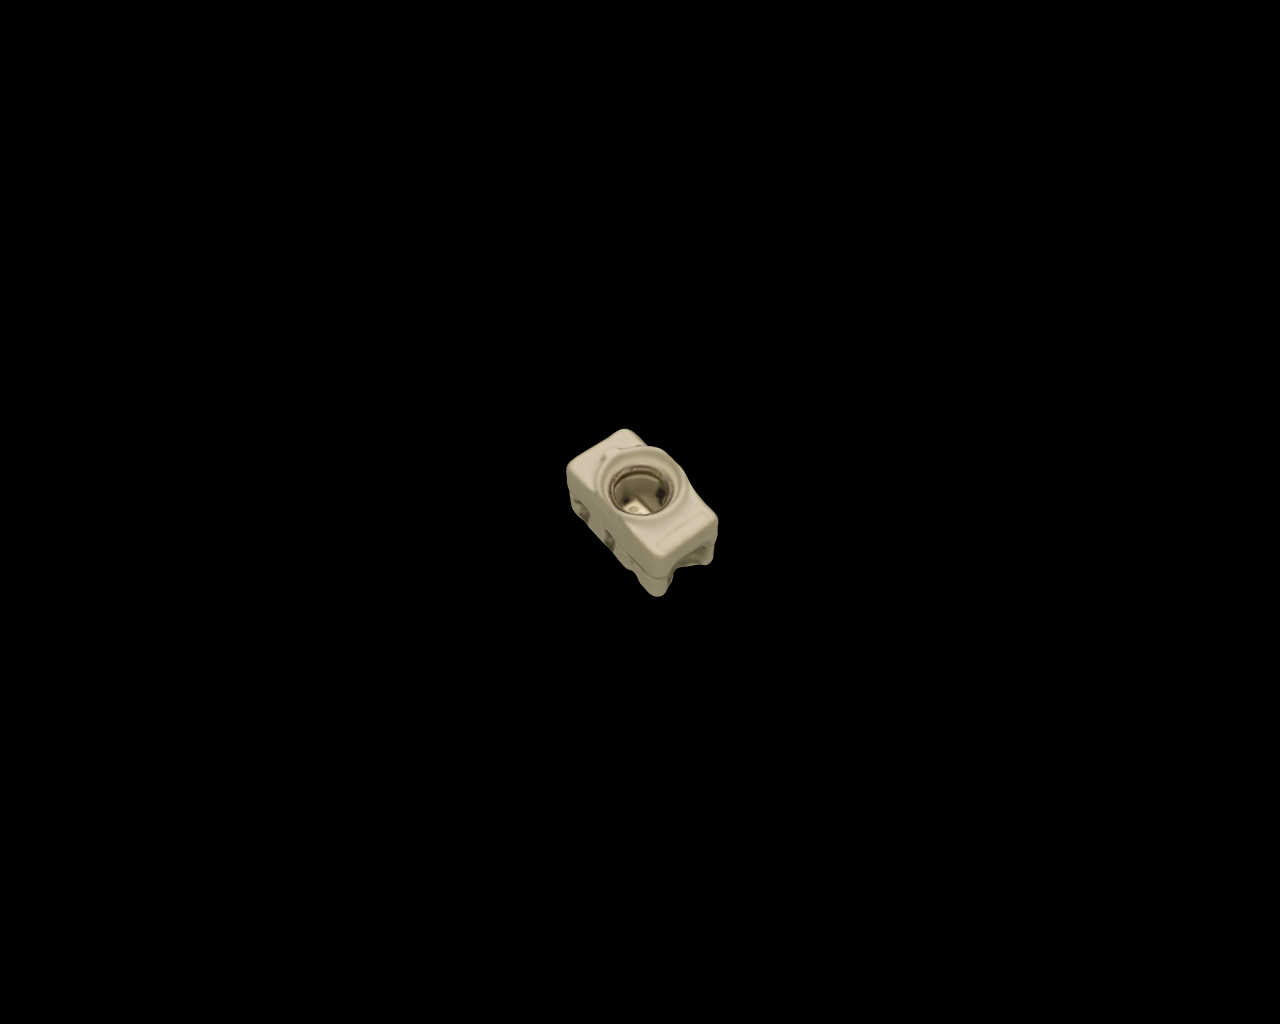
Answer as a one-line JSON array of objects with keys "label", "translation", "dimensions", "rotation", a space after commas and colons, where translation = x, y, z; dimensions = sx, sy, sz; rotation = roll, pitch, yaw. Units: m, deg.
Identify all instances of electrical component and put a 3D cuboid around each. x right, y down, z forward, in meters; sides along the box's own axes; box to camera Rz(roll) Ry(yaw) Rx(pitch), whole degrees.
[{"label": "electrical component", "translation": [0.001, -0.003, 0.650], "dimensions": [0.050, 0.089, 0.055], "rotation": [-33, -28, -20]}]
